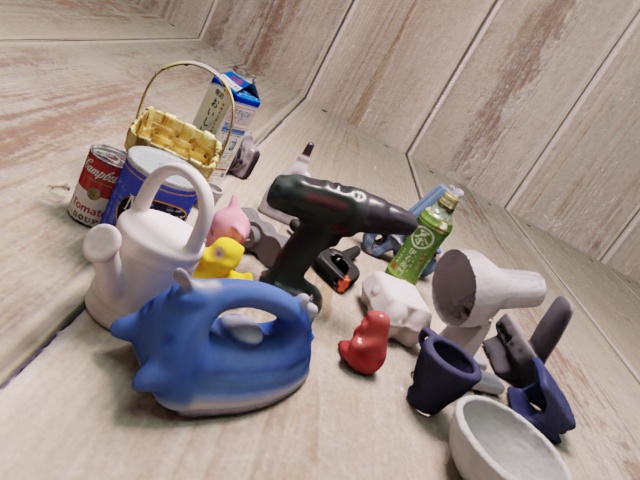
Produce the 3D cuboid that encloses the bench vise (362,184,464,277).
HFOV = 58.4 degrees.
[{"bbox_3d":[0.205,-0.041,1.257,0.208,0.219,0.121,21,21,-24],"label":"bench vise"}]

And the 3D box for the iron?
[{"bbox_3d":[-0.081,0.100,0.628,0.259,0.141,0.118,11,27,-43],"label":"iron"}]

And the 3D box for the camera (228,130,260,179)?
[{"bbox_3d":[-0.215,-0.206,1.249,0.143,0.100,0.137,33,20,9],"label":"camera"}]

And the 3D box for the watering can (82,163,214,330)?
[{"bbox_3d":[-0.182,0.007,0.633,0.101,0.194,0.173,29,19,-3],"label":"watering can"}]

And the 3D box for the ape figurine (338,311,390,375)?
[{"bbox_3d":[0.069,0.139,0.817,0.076,0.092,0.078,39,22,25],"label":"ape figurine"}]

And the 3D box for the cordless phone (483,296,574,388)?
[{"bbox_3d":[0.398,0.170,1.067,0.094,0.185,0.147,24,20,-15],"label":"cordless phone"}]

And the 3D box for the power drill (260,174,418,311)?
[{"bbox_3d":[0.008,0.003,0.890,0.230,0.208,0.075,25,20,-12],"label":"power drill"}]

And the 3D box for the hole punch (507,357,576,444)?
[{"bbox_3d":[0.378,0.263,0.952,0.101,0.091,0.109,30,19,0],"label":"hole punch"}]

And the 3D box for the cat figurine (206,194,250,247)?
[{"bbox_3d":[-0.140,-0.017,0.867,0.067,0.117,0.127,26,20,-10],"label":"cat figurine"}]

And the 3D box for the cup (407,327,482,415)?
[{"bbox_3d":[0.159,0.190,0.815,0.092,0.095,0.117,15,24,-35],"label":"cup"}]

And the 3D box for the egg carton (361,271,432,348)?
[{"bbox_3d":[0.127,0.116,0.991,0.107,0.069,0.150,22,21,-22],"label":"egg carton"}]

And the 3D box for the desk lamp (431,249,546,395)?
[{"bbox_3d":[0.256,0.127,0.929,0.204,0.213,0.117,19,22,-29],"label":"desk lamp"}]

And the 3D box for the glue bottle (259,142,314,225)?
[{"bbox_3d":[-0.054,-0.119,1.155,0.078,0.173,0.037,25,20,-13],"label":"glue bottle"}]

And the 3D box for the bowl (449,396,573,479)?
[{"bbox_3d":[0.224,0.280,0.718,0.168,0.074,0.167,26,20,-10],"label":"bowl"}]

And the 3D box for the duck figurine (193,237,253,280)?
[{"bbox_3d":[-0.133,0.038,0.788,0.105,0.086,0.077,17,23,-32],"label":"duck figurine"}]
